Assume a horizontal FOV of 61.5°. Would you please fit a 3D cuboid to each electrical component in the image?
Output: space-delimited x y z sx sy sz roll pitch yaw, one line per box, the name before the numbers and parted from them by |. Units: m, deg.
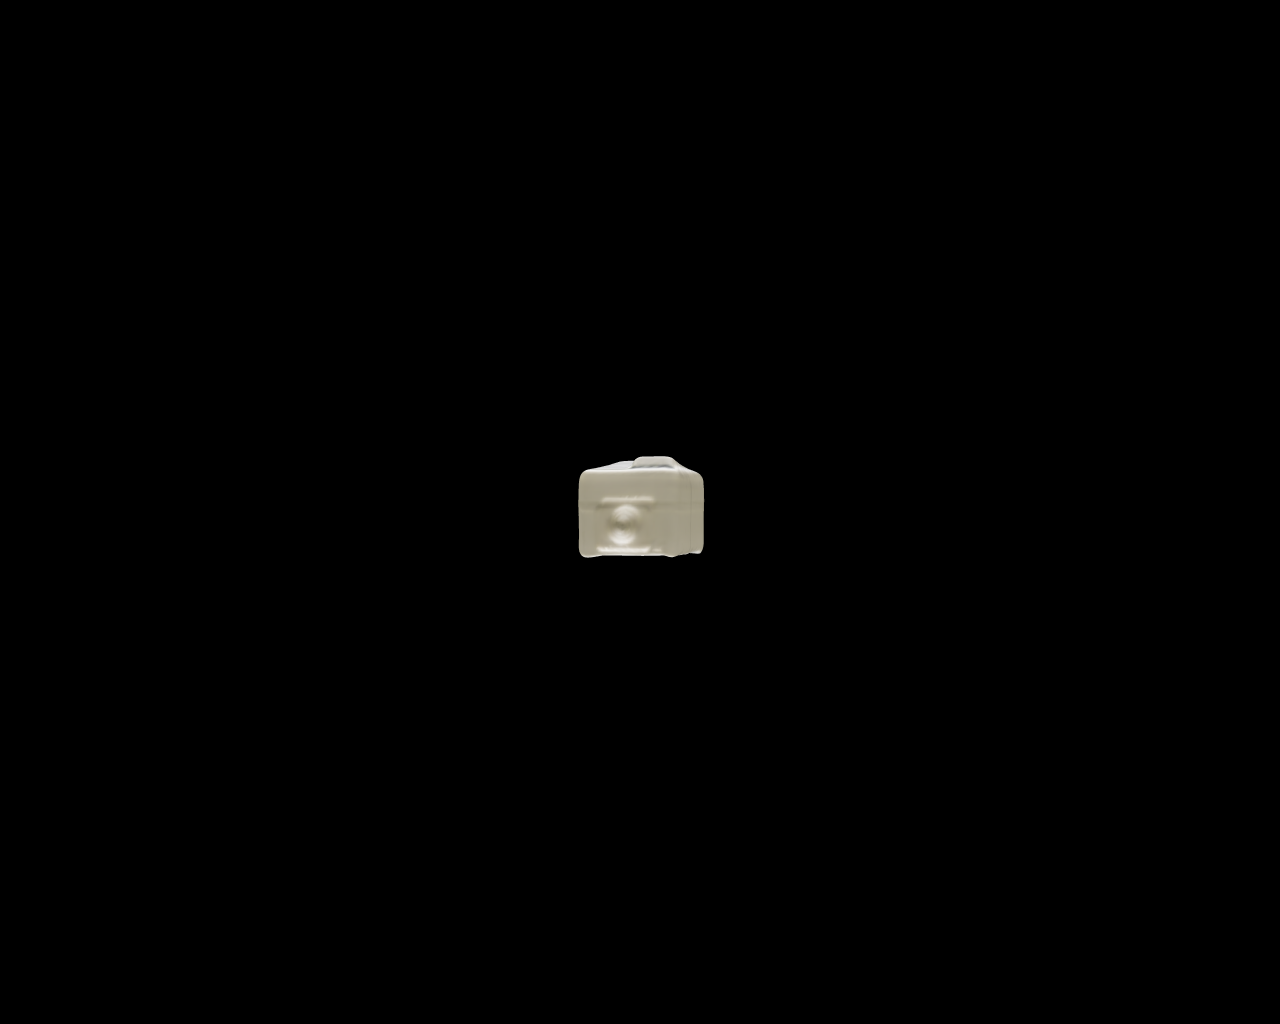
electrical component | 0.001 -0.003 0.650 0.062 0.061 0.096 0 0 15
